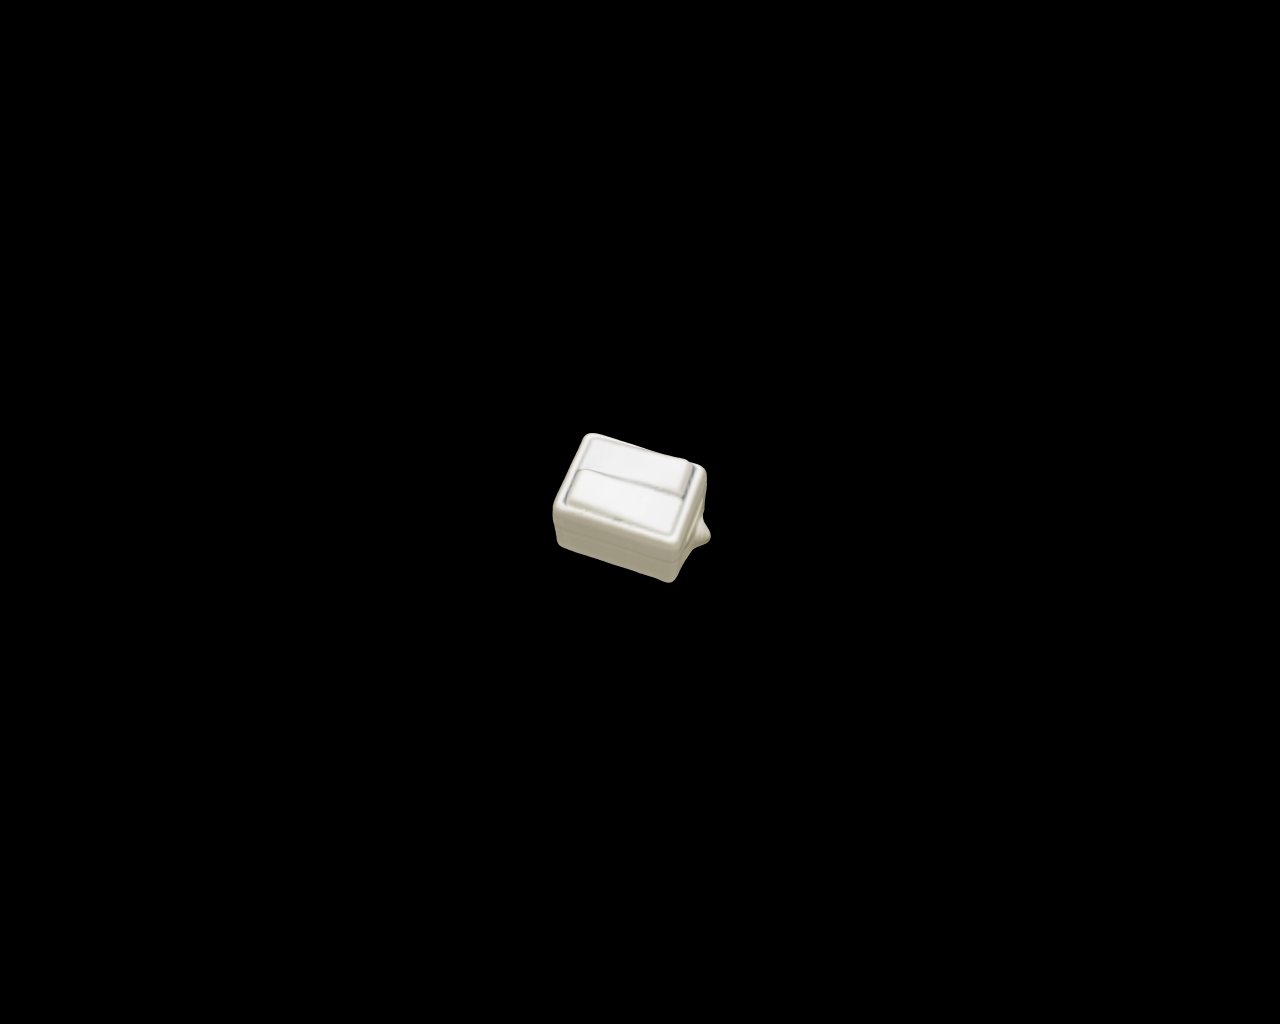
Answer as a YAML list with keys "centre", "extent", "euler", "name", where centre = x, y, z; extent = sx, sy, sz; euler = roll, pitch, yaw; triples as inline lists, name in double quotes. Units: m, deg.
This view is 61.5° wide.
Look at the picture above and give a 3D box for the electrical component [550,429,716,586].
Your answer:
- centre: [0.001, -0.003, 0.650]
  extent: [0.096, 0.062, 0.061]
  euler: [18, -28, 10]
  name: "electrical component"
